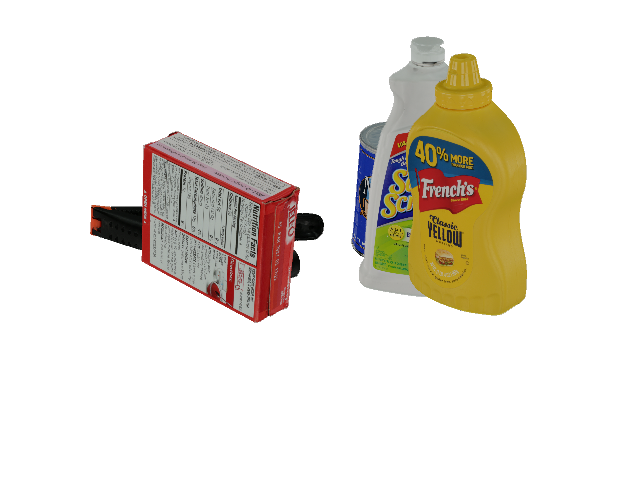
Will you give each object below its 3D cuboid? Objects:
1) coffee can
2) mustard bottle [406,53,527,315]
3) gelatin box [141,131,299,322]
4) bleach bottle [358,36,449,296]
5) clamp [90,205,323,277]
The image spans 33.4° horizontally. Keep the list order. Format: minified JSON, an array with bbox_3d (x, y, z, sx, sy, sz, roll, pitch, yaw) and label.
[{"bbox_3d":[0.092,-0.056,1.248,0.103,0.140,0.103,3,28,-2],"label":"coffee can"},{"bbox_3d":[0.108,-0.044,0.795,0.058,0.192,0.096,-25,32,-37],"label":"mustard bottle"},{"bbox_3d":[-0.054,-0.008,0.565,0.089,0.073,0.030,25,36,29],"label":"gelatin box"},{"bbox_3d":[0.090,-0.070,1.025,0.103,0.251,0.068,8,28,16],"label":"bleach bottle"},{"bbox_3d":[-0.102,-0.005,0.937,0.210,0.036,0.164,5,12,0],"label":"clamp"}]
